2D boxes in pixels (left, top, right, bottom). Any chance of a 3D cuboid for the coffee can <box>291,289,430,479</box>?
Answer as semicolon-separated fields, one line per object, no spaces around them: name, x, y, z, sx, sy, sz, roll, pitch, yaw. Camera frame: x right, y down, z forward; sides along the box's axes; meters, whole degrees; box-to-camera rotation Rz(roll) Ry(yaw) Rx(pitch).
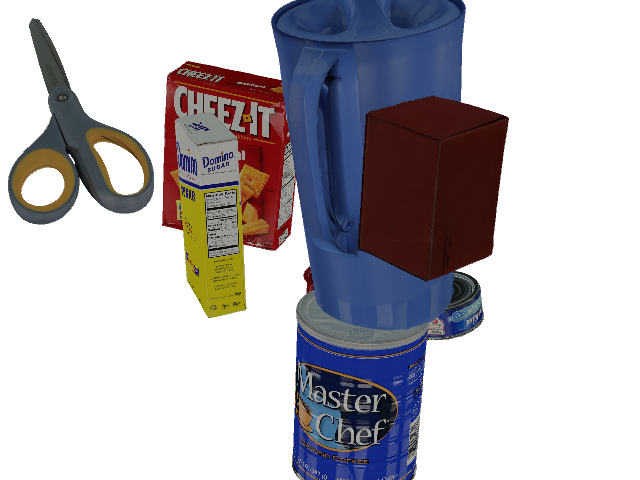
coffee can;0.030;0.117;0.842;0.103;0.140;0.103;2;23;-1

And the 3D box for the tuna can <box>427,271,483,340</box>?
tuna can;0.117;0.063;1.055;0.086;0.034;0.086;-8;25;3

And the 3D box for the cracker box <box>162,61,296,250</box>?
cracker box;-0.116;-0.106;1.369;0.164;0.214;0.072;14;29;14

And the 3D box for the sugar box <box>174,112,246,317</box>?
sugar box;-0.106;-0.025;1.021;0.048;0.176;0.093;-12;25;-17

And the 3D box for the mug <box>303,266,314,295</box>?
mug;0.031;0.088;1.430;0.117;0.081;0.093;18;27;30

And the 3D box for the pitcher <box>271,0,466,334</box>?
pitcher;0.036;-0.052;0.776;0.149;0.243;0.145;-13;29;-15

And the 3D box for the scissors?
scissors;-0.180;-0.077;0.688;0.096;0.016;0.202;-29;55;-24

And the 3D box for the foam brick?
foam brick;0.056;-0.028;0.541;0.052;0.078;0.051;-19;33;-38
